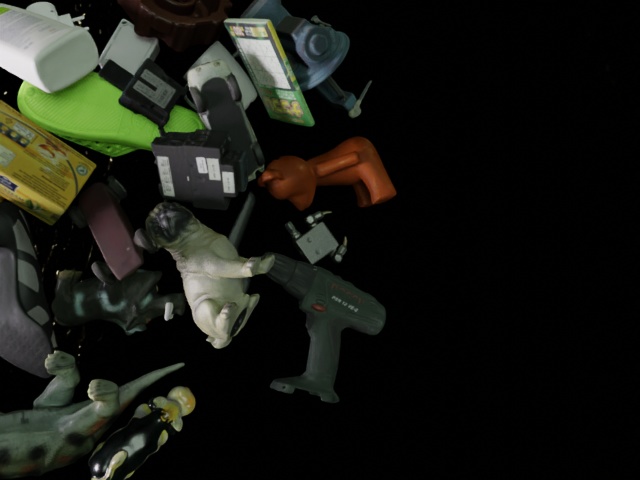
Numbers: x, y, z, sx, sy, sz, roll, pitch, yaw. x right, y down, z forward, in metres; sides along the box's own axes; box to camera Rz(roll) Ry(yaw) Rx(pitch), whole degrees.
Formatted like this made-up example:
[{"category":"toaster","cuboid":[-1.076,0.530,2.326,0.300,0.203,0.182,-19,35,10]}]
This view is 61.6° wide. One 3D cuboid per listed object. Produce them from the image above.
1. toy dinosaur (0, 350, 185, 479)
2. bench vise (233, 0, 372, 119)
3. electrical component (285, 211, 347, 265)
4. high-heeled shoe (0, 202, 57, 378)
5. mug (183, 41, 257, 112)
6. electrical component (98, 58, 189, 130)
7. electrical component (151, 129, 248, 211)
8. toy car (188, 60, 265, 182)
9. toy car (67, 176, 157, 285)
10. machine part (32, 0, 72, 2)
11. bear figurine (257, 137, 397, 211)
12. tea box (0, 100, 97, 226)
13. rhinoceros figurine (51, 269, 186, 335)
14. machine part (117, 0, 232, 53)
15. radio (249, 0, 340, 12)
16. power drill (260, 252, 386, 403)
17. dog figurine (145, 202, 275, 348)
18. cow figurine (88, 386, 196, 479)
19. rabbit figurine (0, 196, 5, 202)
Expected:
[{"category":"toy dinosaur","cuboid":[-0.398,0.263,0.736,0.405,0.131,0.192,3,122,-25]},{"category":"bench vise","cuboid":[-0.019,-0.290,0.884,0.240,0.224,0.129,41,80,-38]},{"category":"electrical component","cuboid":[-0.002,-0.001,0.901,0.078,0.045,0.102,-30,91,-17]},{"category":"high-heeled shoe","cuboid":[-0.430,0.071,0.779,0.086,0.145,0.248,-9,122,-3]},{"category":"mug","cuboid":[-0.162,-0.247,0.873,0.107,0.081,0.109,41,70,-17]},{"category":"electrical component","cuboid":[-0.266,-0.230,0.804,0.119,0.048,0.075,37,69,-20]},{"category":"electrical component","cuboid":[-0.178,-0.107,0.819,0.134,0.114,0.058,6,41,2]},{"category":"toy car","cuboid":[-0.145,-0.179,0.847,0.073,0.056,0.201,-23,125,-9]},{"category":"toy car","cuboid":[-0.300,-0.014,0.777,0.089,0.053,0.202,-38,54,-7]},{"category":"machine part","cuboid":[-0.372,-0.466,0.846,0.079,0.079,0.243,34,76,-8]},{"category":"bear figurine","cuboid":[0.005,-0.092,0.877,0.196,0.120,0.132,-24,93,-14]},{"category":"tea box","cuboid":[-0.422,-0.111,0.759,0.169,0.068,0.098,39,50,-25]},{"category":"rhinoceros figurine","cuboid":[-0.298,0.087,0.803,0.190,0.073,0.112,-2,83,-14]},{"category":"machine part","cuboid":[-0.231,-0.379,0.849,0.179,0.056,0.179,15,55,-22]},{"category":"radio","cuboid":[-0.023,-0.483,0.937,0.230,0.073,0.131,-19,89,-16]},{"category":"power drill","cuboid":[-0.017,0.146,0.869,0.232,0.086,0.207,19,72,-14]},{"category":"dog figurine","cuboid":[-0.187,0.050,0.799,0.191,0.121,0.172,23,84,10]},{"category":"cow figurine","cuboid":[-0.256,0.279,0.779,0.167,0.098,0.068,-43,89,-14]},{"category":"rabbit figurine","cuboid":[-0.530,-0.058,0.745,0.173,0.122,0.162,-11,80,-34]}]
